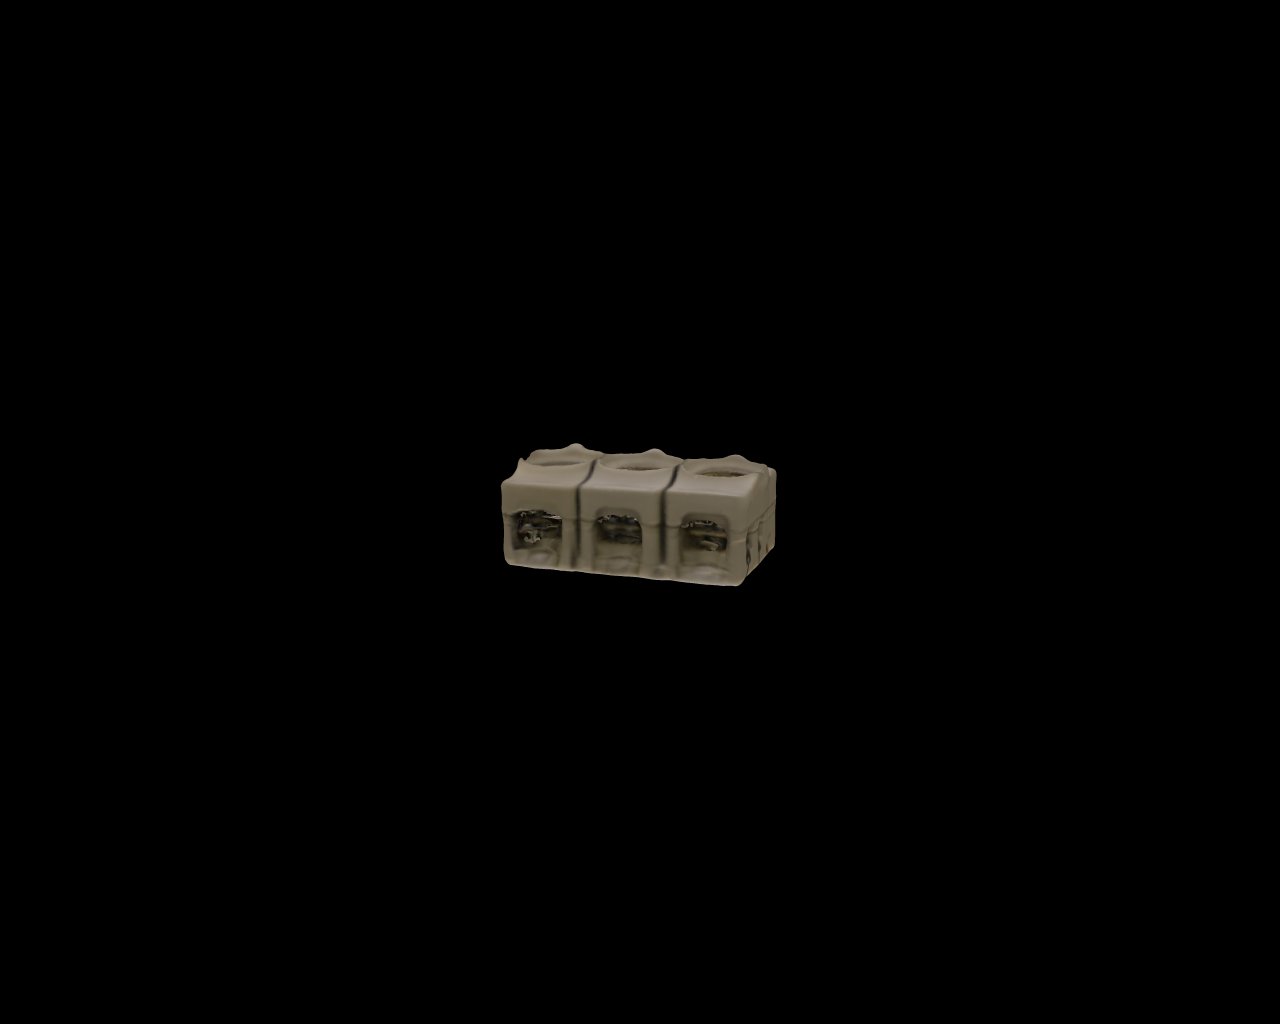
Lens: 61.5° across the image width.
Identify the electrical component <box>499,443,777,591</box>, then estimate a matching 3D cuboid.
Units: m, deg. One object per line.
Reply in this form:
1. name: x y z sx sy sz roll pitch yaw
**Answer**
1. electrical component: 0.001 -0.003 0.650 0.150 0.061 0.090 5 16 18
